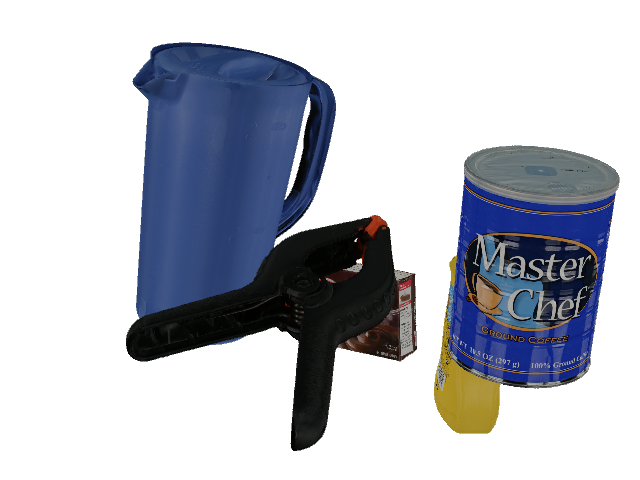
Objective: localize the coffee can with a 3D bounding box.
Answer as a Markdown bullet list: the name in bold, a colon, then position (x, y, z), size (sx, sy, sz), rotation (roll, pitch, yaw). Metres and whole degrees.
- **coffee can**: position (0.145, 0.016, 0.740), size (0.103, 0.140, 0.103), rotation (2, 22, -1)

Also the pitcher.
- **pitcher**: position (-0.081, -0.040, 0.911), size (0.149, 0.243, 0.145), rotation (13, 21, 6)

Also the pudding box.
- **pudding box**: position (0.048, 0.072, 1.141), size (0.114, 0.090, 0.039), rotation (8, 19, 36)

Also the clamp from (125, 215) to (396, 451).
- **clamp**: position (-0.006, 0.043, 0.580), size (0.120, 0.039, 0.171), rotation (36, 51, 27)

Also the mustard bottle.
- **mustard bottle**: position (0.137, 0.069, 0.939), size (0.058, 0.192, 0.096), rotation (2, 29, -1)
